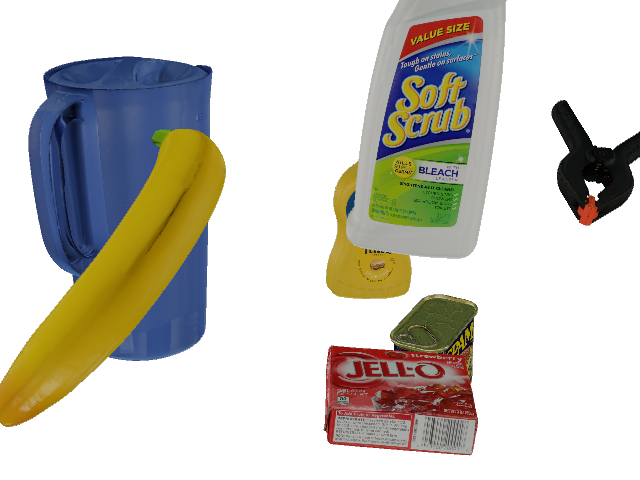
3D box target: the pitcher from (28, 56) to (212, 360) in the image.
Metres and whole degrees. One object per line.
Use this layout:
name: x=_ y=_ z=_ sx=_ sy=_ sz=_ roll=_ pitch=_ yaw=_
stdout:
pitcher: x=-0.159 y=-0.025 z=0.881 sx=0.149 sy=0.243 sz=0.145 roll=-5 pitch=21 yaw=-15

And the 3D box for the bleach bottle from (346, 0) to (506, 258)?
bleach bottle: x=0.076 y=-0.114 z=0.751 sx=0.102 sy=0.251 sz=0.068 roll=7 pitch=25 yaw=10

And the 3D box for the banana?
banana: x=-0.090 y=0.006 z=0.520 sx=0.037 sy=0.197 sz=0.070 roll=42 pitch=-42 yaw=-19

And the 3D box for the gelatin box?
gelatin box: x=0.047 y=0.096 z=0.653 sx=0.089 sy=0.030 sz=0.073 roll=5 pitch=24 yaw=-1

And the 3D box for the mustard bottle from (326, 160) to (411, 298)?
mustard bottle: x=0.062 y=-0.031 z=1.207 sx=0.096 sy=0.192 sz=0.058 roll=0 pitch=17 yaw=-15

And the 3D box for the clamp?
clamp: x=0.287 y=-0.088 z=1.138 sx=0.120 sy=0.039 sz=0.171 roll=18 pitch=47 yaw=19

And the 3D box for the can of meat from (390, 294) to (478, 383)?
can of meat: x=0.107 y=0.112 z=1.003 sx=0.058 sy=0.084 sz=0.101 roll=11 pitch=29 yaw=27
